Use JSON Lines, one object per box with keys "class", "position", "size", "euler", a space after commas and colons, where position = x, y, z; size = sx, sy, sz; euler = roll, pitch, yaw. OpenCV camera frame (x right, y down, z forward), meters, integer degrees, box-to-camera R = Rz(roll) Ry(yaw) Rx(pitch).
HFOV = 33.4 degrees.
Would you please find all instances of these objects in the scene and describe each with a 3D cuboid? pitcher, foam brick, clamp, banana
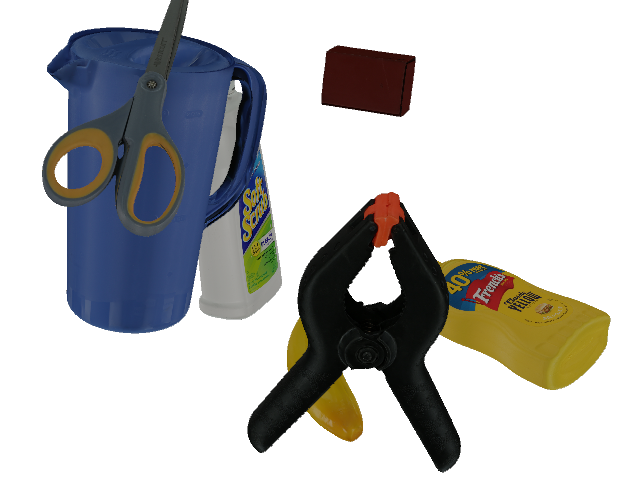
{"class": "pitcher", "position": [-0.142, -0.050, 0.902], "size": [0.149, 0.243, 0.145], "euler": [14, 24, 9]}
{"class": "foam brick", "position": [0.044, -0.149, 0.992], "size": [0.078, 0.051, 0.053], "euler": [10, 18, 12]}
{"class": "clamp", "position": [0.015, 0.056, 0.574], "size": [0.120, 0.171, 0.039], "euler": [-4, 27, -1]}
{"class": "banana", "position": [0.009, 0.084, 0.791], "size": [0.070, 0.037, 0.197], "euler": [4, 23, 8]}

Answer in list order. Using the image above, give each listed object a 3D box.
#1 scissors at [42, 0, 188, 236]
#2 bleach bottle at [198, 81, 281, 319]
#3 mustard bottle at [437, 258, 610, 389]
{"class": "scissors", "position": [-0.129, -0.092, 0.689], "size": [0.096, 0.202, 0.016], "euler": [-1, -29, -10]}
{"class": "bleach bottle", "position": [-0.096, -0.050, 1.115], "size": [0.068, 0.251, 0.102], "euler": [7, 27, 27]}
{"class": "mustard bottle", "position": [0.151, 0.062, 0.947], "size": [0.192, 0.058, 0.096], "euler": [25, 40, 38]}
